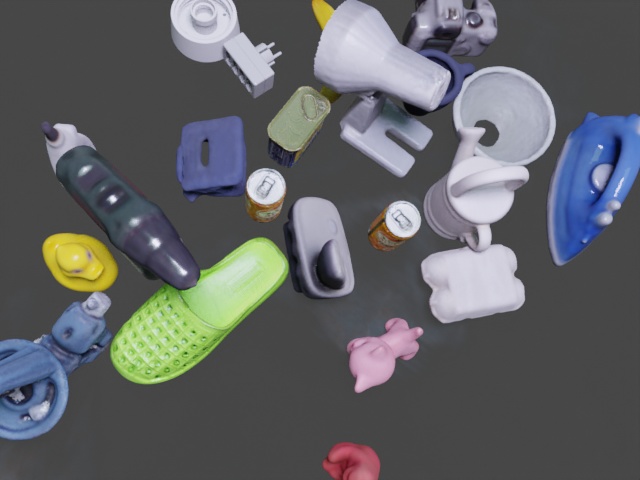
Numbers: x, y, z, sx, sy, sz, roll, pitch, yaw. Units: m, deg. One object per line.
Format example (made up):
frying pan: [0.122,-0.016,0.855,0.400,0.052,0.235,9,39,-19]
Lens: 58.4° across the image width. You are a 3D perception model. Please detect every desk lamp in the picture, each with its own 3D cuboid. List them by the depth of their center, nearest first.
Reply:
desk lamp: [0.089,-0.215,0.819,0.203,0.213,0.118,34,75,0]

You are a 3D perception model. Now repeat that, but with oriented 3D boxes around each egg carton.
egg carton: [0.227,0.063,0.854,0.150,0.069,0.107,-10,80,-10]

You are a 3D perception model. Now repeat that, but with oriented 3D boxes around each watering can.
watering can: [0.220,-0.075,0.818,0.101,0.194,0.173,-26,83,-12]

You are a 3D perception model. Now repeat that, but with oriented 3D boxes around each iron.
iron: [0.437,-0.086,0.879,0.118,0.141,0.258,24,76,-2]

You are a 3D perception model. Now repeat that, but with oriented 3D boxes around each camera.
camera: [0.209,-0.379,0.930,0.143,0.100,0.137,-2,78,-9]

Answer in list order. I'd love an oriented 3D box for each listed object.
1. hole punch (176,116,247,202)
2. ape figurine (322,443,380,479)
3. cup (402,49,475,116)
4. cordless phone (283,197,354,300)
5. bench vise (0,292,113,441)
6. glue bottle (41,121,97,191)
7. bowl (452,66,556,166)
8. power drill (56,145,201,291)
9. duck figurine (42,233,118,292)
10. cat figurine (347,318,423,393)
hole punch: [-0.156,-0.117,0.825,0.101,0.091,0.109,-1,78,-8]
ape figurine: [0.048,0.310,0.763,0.076,0.092,0.078,-12,80,-10]
cup: [0.177,-0.240,0.898,0.118,0.095,0.091,-19,81,-12]
cordless phone: [0.007,0.003,0.775,0.094,0.185,0.147,-13,80,-11]
bench vise: [-0.345,0.142,0.675,0.121,0.219,0.207,21,76,-3]
glue bottle: [-0.334,-0.118,0.757,0.037,0.173,0.078,2,77,-7]
bowl: [0.280,-0.185,0.912,0.167,0.074,0.167,2,78,-8]
power drill: [-0.230,-0.012,0.731,0.229,0.208,0.076,44,76,3]
duck figurine: [-0.329,0.025,0.772,0.104,0.086,0.077,32,75,0]
cat figurine: [0.087,0.156,0.788,0.128,0.117,0.067,-29,83,-13]
